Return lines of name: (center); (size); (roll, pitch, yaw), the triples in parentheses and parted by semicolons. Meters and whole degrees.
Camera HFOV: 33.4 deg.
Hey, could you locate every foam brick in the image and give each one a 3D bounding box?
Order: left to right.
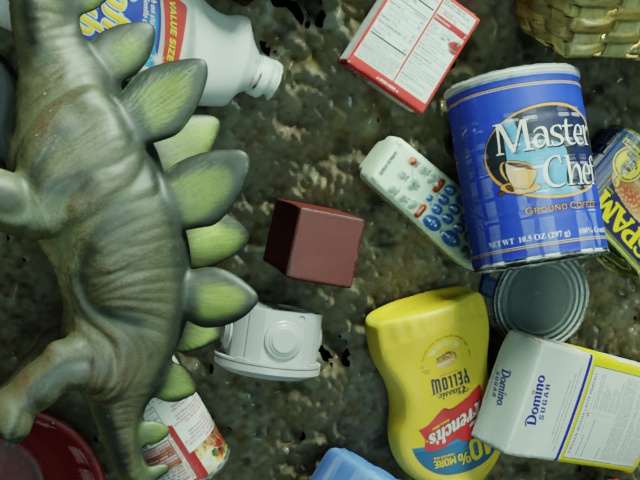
foam brick: (-0.005, 0.001, 0.797); (0.051, 0.078, 0.053); (11, 95, -16)

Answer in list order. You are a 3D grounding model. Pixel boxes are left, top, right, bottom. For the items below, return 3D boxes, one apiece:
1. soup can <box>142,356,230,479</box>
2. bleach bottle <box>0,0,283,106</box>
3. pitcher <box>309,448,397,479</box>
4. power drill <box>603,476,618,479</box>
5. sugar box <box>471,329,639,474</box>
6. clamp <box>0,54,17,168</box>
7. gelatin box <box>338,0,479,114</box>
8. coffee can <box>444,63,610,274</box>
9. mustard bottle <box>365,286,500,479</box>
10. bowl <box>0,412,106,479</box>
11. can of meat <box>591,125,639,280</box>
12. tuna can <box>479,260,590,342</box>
soup can: (-0.120, 0.131, 0.789); (0.068, 0.069, 0.102); (-31, 106, -10)
bleach bottle: (-0.139, -0.167, 0.739); (0.250, 0.068, 0.102); (22, 92, -21)
pitcher: (0.001, 0.291, 0.821); (0.145, 0.149, 0.243); (32, 81, -12)
power drill: (0.186, 0.288, 0.898); (0.187, 0.057, 0.184); (-17, 123, -18)
sugar box: (0.207, 0.134, 0.870); (0.175, 0.048, 0.093); (17, 93, -36)
clamp: (-0.231, -0.072, 0.739); (0.120, 0.039, 0.171); (-4, 100, -16)
gelatin box: (0.068, -0.153, 0.818); (0.073, 0.030, 0.089); (32, 89, -17)
coffee can: (0.155, -0.051, 0.803); (0.102, 0.103, 0.140); (-7, 85, -15)
mustard bottle: (0.099, 0.140, 0.860); (0.096, 0.058, 0.191); (-16, 103, -19)
bowl: (-0.236, 0.191, 0.763); (0.161, 0.055, 0.162); (-4, 98, -27)
can of meat: (0.248, -0.032, 0.877); (0.102, 0.057, 0.084); (43, 83, -18)
tuna can: (0.176, 0.046, 0.879); (0.086, 0.034, 0.086); (-3, 100, -16)
